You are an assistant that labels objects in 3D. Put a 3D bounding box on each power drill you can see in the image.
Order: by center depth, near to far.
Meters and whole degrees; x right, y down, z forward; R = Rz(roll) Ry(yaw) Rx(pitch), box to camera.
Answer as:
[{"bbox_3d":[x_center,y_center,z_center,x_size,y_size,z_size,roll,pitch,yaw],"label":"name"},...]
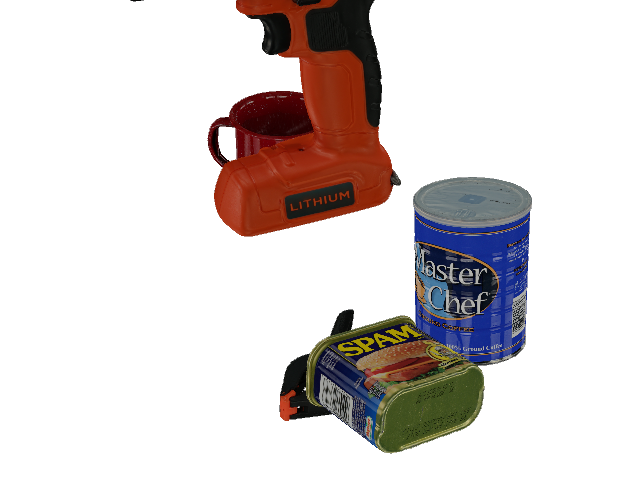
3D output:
[{"bbox_3d":[-0.024,-0.096,0.575,0.184,0.188,0.057,-13,38,-18],"label":"power drill"}]

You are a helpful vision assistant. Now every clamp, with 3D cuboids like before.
[{"bbox_3d":[0.015,0.128,1.103,0.171,0.039,0.120,-20,33,-33],"label":"clamp"}]

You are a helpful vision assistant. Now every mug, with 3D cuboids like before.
[{"bbox_3d":[-0.048,-0.082,0.980,0.117,0.081,0.093,8,35,10],"label":"mug"}]

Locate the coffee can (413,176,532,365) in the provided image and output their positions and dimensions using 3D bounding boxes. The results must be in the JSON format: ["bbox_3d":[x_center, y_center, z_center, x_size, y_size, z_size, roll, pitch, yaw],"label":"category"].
[{"bbox_3d":[0.135,0.026,0.955,0.103,0.140,0.103,-2,24,1],"label":"coffee can"}]

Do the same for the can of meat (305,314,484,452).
[{"bbox_3d":[0.055,0.103,0.766,0.101,0.057,0.084,-13,28,-33],"label":"can of meat"}]
